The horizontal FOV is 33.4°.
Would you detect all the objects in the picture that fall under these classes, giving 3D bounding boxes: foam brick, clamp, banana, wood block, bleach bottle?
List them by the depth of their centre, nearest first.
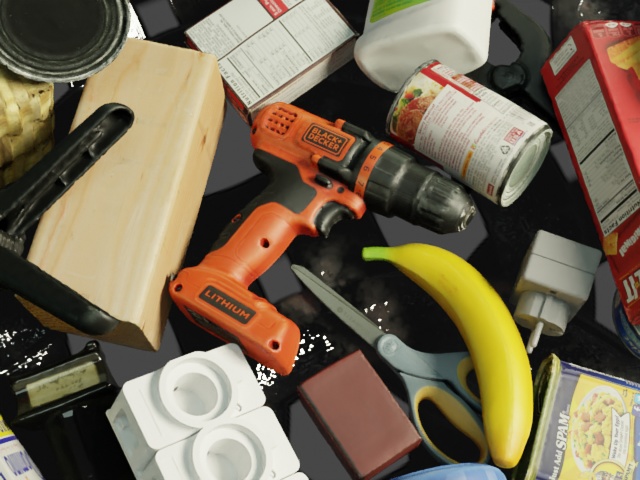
[{"bbox_3d":[-0.211,0.009,0.706,0.210,0.036,0.164,-19,57,18],"label":"clamp"},{"bbox_3d":[0.026,0.124,0.744,0.051,0.053,0.078,-33,75,-10],"label":"foam brick"},{"bbox_3d":[0.105,0.067,0.757,0.069,0.037,0.198,-31,57,-2],"label":"banana"},{"bbox_3d":[-0.139,-0.033,0.782,0.090,0.091,0.206,12,71,5],"label":"wood block"},{"bbox_3d":[0.140,-0.112,0.832,0.120,0.039,0.171,-18,67,-2],"label":"clamp"},{"bbox_3d":[0.092,-0.245,0.860,0.103,0.068,0.250,-12,57,34],"label":"bleach bottle"}]

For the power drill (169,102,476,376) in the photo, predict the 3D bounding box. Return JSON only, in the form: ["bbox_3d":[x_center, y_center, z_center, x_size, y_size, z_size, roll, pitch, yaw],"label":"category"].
[{"bbox_3d":[-0.005,0.001,0.773,0.185,0.057,0.187,26,70,24],"label":"power drill"}]

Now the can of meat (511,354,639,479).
[{"bbox_3d":[0.184,0.140,0.733,0.084,0.057,0.102,16,73,4],"label":"can of meat"}]

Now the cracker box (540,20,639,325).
[{"bbox_3d":[0.270,-0.055,0.759,0.164,0.072,0.214,-3,63,-20],"label":"cracker box"}]

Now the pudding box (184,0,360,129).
[{"bbox_3d":[-0.038,-0.156,0.850,0.113,0.039,0.090,-36,76,-8],"label":"pudding box"}]

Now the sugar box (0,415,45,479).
[{"bbox_3d":[-0.250,0.121,0.729,0.048,0.093,0.176,-40,75,-10],"label":"sugar box"}]

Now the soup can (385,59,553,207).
[{"bbox_3d":[0.108,-0.078,0.774,0.102,0.068,0.068,34,75,21],"label":"soup can"}]

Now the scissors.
[{"bbox_3d":[0.071,0.075,0.779,0.096,0.016,0.202,-31,72,-12],"label":"scissors"}]

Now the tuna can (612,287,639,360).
[{"bbox_3d":[0.259,0.050,0.774,0.086,0.034,0.086,0,71,1],"label":"tuna can"}]

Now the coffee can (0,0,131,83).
[{"bbox_3d":[-0.188,-0.192,0.757,0.103,0.103,0.140,-11,42,-3],"label":"coffee can"}]

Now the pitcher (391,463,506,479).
[{"bbox_3d":[0.082,0.271,0.655,0.149,0.145,0.243,1,63,-30],"label":"pitcher"}]
